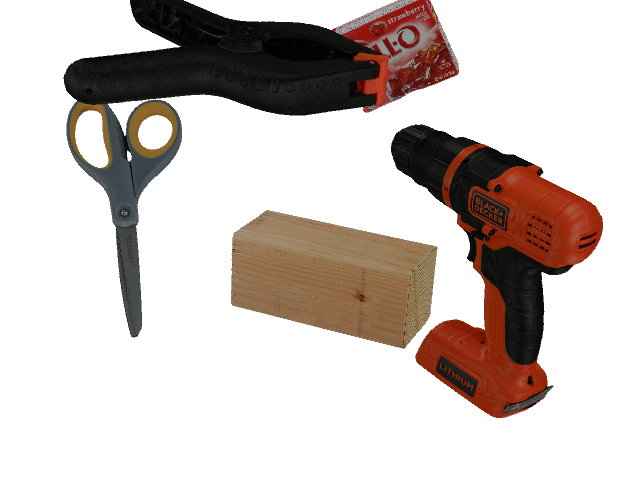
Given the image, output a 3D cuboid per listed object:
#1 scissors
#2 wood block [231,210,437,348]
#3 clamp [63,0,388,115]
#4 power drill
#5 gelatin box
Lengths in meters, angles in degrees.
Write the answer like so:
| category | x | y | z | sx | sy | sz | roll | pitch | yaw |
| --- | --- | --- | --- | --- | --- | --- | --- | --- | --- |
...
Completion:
| category | x | y | z | sx | sy | sz | roll | pitch | yaw |
| --- | --- | --- | --- | --- | --- | --- | --- | --- | --- |
| scissors | -0.129 | -0.030 | 0.795 | 0.096 | 0.202 | 0.016 | -20 | -24 | -14 |
| wood block | 0.013 | 0.040 | 1.174 | 0.206 | 0.091 | 0.090 | 13 | 25 | 21 |
| clamp | -0.052 | -0.096 | 0.589 | 0.171 | 0.039 | 0.120 | 13 | 43 | 15 |
| power drill | 0.114 | 0.021 | 0.781 | 0.057 | 0.188 | 0.185 | -20 | 36 | -31 |
| gelatin box | 0.062 | -0.158 | 0.897 | 0.089 | 0.073 | 0.030 | -21 | 26 | 17 |
